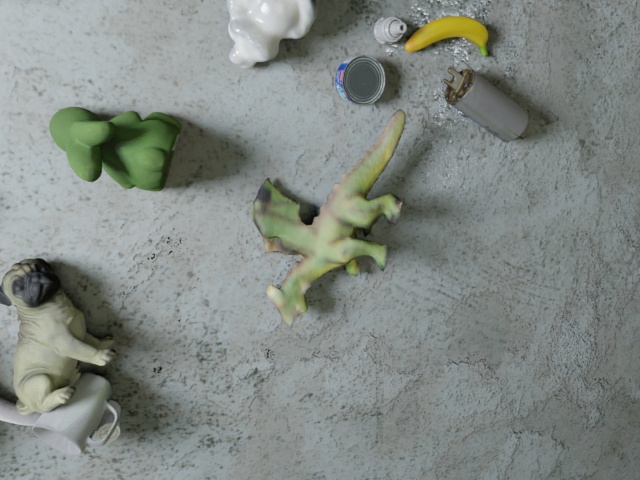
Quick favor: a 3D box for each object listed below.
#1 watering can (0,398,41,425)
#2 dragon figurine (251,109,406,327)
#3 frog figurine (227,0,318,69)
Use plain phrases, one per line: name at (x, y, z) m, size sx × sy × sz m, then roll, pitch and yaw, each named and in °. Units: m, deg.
watering can at (-0.551, 0.231, 0.715) m, size 0.350 × 0.104 × 0.222 m, roll -13°, pitch 109°, yaw -36°
dragon figurine at (0.003, -0.046, 0.907) m, size 0.242 × 0.123 × 0.408 m, roll 8°, pitch 98°, yaw -19°
frog figurine at (-0.081, -0.345, 0.804) m, size 0.137 × 0.125 × 0.156 m, roll 1°, pitch 140°, yaw -34°
